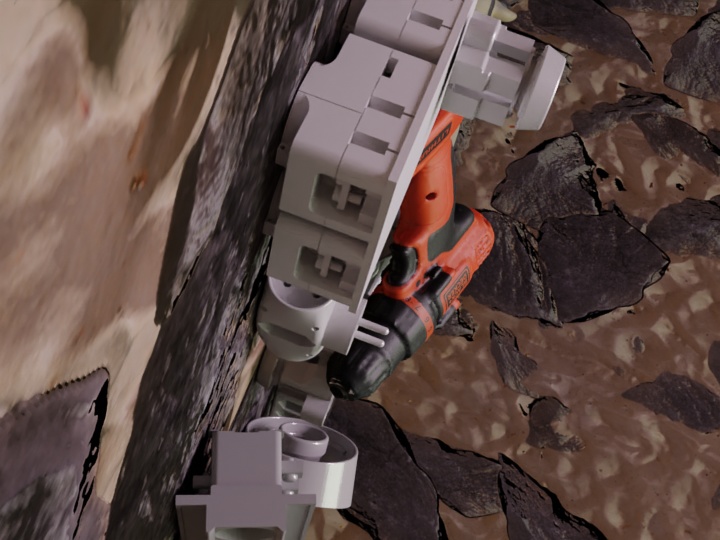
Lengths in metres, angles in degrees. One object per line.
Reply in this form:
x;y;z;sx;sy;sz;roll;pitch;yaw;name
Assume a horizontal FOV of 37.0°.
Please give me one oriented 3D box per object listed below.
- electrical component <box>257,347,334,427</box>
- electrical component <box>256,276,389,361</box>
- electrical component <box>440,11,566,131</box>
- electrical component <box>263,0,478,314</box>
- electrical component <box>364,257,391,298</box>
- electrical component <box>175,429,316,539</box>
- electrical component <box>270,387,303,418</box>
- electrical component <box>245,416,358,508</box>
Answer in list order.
-0.040;0.068;0.793;0.058;0.057;0.078;103;8;-67;electrical component
-0.021;0.028;0.664;0.077;0.079;0.043;105;6;-62;electrical component
0.079;-0.105;0.588;0.066;0.055;0.048;105;6;-62;electrical component
0.008;-0.086;0.581;0.105;0.060;0.186;107;5;-52;electrical component
0.000;0.000;0.868;0.080;0.080;0.051;101;15;-73;electrical component
-0.071;0.143;0.664;0.121;0.079;0.063;105;-15;-64;electrical component
-0.050;0.111;1.025;0.065;0.047;0.076;107;5;-50;electrical component
-0.051;0.156;0.844;0.099;0.099;0.064;-55;159;-79;electrical component
